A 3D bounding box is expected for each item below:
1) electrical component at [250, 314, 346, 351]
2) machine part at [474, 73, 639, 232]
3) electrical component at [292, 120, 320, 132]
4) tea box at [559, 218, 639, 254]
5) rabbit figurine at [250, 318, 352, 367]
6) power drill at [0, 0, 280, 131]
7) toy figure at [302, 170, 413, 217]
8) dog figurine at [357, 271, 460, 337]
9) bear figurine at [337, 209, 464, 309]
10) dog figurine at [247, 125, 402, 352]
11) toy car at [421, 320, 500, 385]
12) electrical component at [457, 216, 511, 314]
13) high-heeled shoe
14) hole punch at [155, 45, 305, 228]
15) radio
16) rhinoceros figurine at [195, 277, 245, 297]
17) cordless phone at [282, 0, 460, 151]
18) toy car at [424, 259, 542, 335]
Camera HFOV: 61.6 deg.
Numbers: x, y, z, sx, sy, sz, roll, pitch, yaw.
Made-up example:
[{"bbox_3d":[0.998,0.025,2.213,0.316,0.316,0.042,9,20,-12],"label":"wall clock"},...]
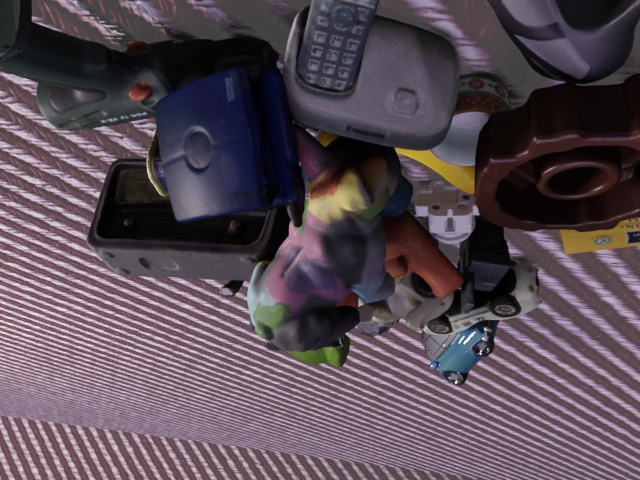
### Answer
[{"bbox_3d":[-0.029,0.095,0.745,0.134,0.115,0.058,5,124,1],"label":"electrical component"},{"bbox_3d":[0.216,-0.063,0.454,0.179,0.056,0.179,4,156,2],"label":"machine part"},{"bbox_3d":[-0.019,-0.136,0.529,0.063,0.021,0.094,22,147,-22],"label":"electrical component"},{"bbox_3d":[0.332,-0.045,0.550,0.170,0.068,0.098,-11,144,28],"label":"tea box"},{"bbox_3d":[-0.026,0.106,0.879,0.159,0.121,0.170,4,131,19],"label":"rabbit figurine"},{"bbox_3d":[-0.175,-0.151,0.435,0.232,0.086,0.207,-7,-178,24],"label":"power drill"},{"bbox_3d":[0.026,-0.070,0.595,0.154,0.058,0.064,21,141,-11],"label":"toy figure"},{"bbox_3d":[0.128,0.087,0.812,0.172,0.121,0.190,4,163,14],"label":"dog figurine"},{"bbox_3d":[0.056,0.050,0.673,0.196,0.120,0.131,-44,120,11],"label":"bear figurine"},{"bbox_3d":[-0.001,-0.002,0.514,0.109,0.191,0.219,45,162,30],"label":"dog figurine"},{"bbox_3d":[0.221,0.159,0.887,0.103,0.109,0.161,25,141,5],"label":"toy car"},{"bbox_3d":[0.199,0.032,0.661,0.048,0.119,0.074,7,146,1],"label":"electrical component"},{"bbox_3d":[0.124,-0.196,0.378,0.249,0.086,0.145,31,176,-5],"label":"high-heeled shoe"},{"bbox_3d":[-0.075,-0.073,0.436,0.092,0.142,0.116,-8,-179,-26],"label":"hole punch"},{"bbox_3d":[-0.150,-0.025,0.640,0.230,0.131,0.073,1,150,12],"label":"radio"},{"bbox_3d":[-0.115,0.016,0.733,0.190,0.112,0.073,-2,124,-11],"label":"rhinoceros figurine"},{"bbox_3d":[0.054,-0.169,0.416,0.147,0.089,0.184,11,129,-9],"label":"cordless phone"},{"bbox_3d":[0.228,0.088,0.789,0.056,0.073,0.202,28,144,-28],"label":"toy car"}]
